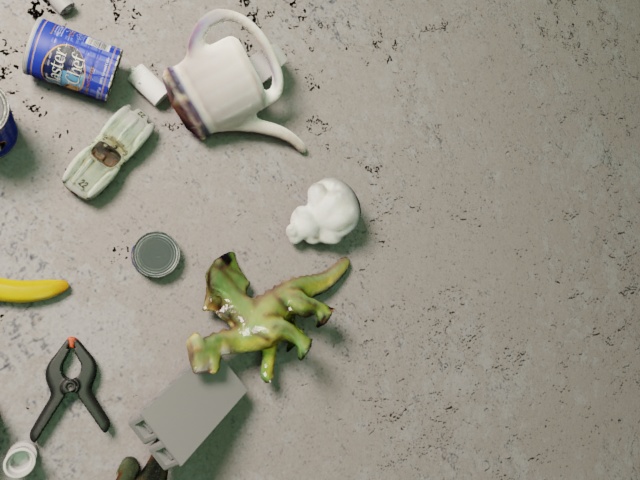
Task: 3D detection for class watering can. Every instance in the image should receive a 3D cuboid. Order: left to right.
[{"bbox_3d":[-0.166,-0.273,1.026,0.225,0.106,0.340,-29,127,-5],"label":"watering can"}]

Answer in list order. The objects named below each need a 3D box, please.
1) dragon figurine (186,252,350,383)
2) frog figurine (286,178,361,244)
[{"bbox_3d":[-0.110,0.113,1.015,0.242,0.120,0.419,40,49,-8],"label":"dragon figurine"},{"bbox_3d":[0.003,-0.055,1.085,0.161,0.123,0.135,-24,113,-38],"label":"frog figurine"}]
